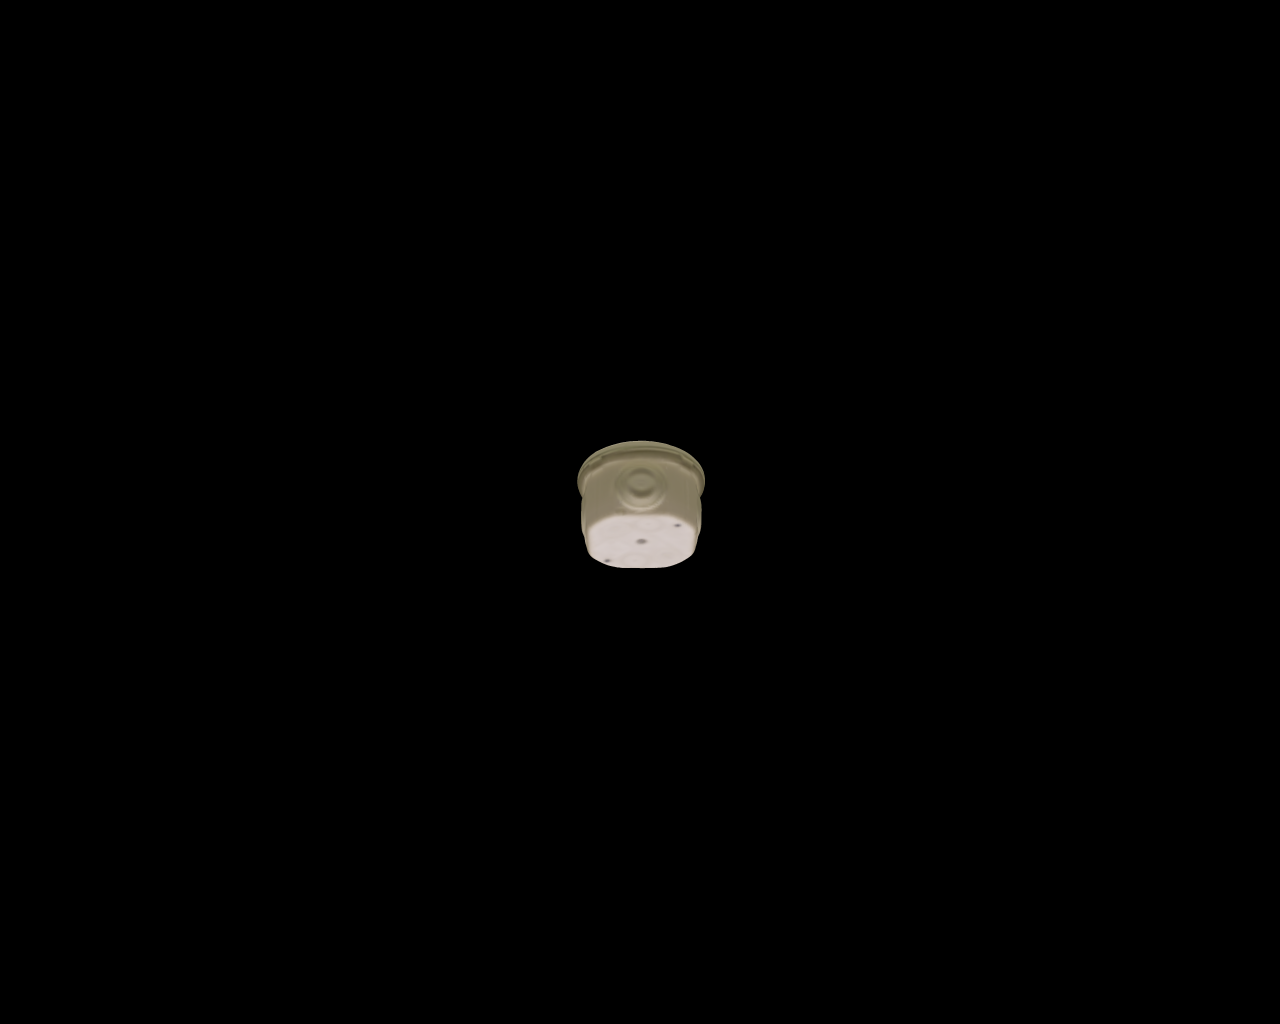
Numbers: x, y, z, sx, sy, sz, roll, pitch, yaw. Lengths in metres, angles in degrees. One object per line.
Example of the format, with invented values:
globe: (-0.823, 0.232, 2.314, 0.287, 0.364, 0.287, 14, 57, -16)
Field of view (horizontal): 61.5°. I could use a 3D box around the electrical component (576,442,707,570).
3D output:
electrical component: (0.001, -0.003, 0.650, 0.080, 0.051, 0.080, 0, -32, 0)
